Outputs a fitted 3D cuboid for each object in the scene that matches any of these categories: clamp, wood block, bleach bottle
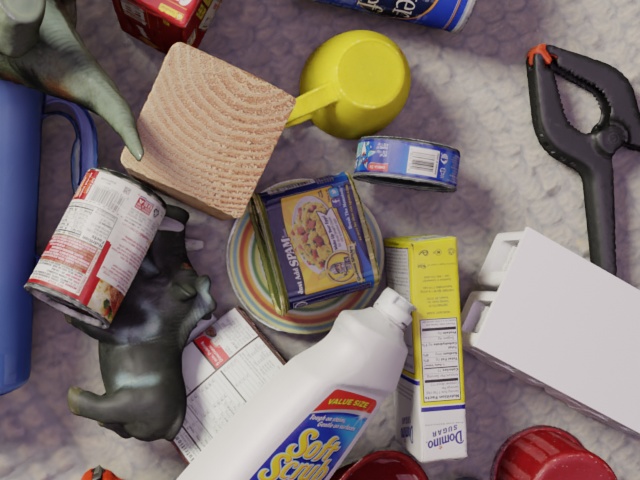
[{"bbox_3d":[0.257,-0.089,0.922,0.164,0.036,0.210,-33,95,-6],"label":"clamp"},{"bbox_3d":[-0.086,-0.072,0.790,0.090,0.206,0.091,25,88,-8],"label":"wood block"},{"bbox_3d":[-0.018,0.139,0.805,0.251,0.068,0.102,-52,129,-2],"label":"bleach bottle"}]

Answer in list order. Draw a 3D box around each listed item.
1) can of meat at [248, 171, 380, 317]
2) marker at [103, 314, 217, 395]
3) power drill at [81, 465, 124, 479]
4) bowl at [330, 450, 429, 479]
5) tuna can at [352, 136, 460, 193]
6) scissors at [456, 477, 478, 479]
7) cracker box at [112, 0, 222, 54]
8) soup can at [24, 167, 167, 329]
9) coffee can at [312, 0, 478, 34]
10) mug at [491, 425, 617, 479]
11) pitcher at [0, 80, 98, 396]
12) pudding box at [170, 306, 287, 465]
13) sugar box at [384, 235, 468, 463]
[{"bbox_3d":[-0.006,0.001,0.857,0.084,0.057,0.102,-15,93,-9],"label":"can of meat"},{"bbox_3d":[-0.134,0.101,0.881,0.121,0.020,0.020,-40,96,-5],"label":"marker"},{"bbox_3d":[-0.111,0.263,0.870,0.187,0.057,0.184,8,86,-11],"label":"power drill"},{"bbox_3d":[0.026,0.246,0.866,0.161,0.055,0.162,-6,98,-46],"label":"bowl"},{"bbox_3d":[0.071,-0.061,0.873,0.086,0.086,0.034,8,88,-8],"label":"tuna can"},{"bbox_3d":[0.082,0.219,0.867,0.201,0.016,0.096,40,67,-39],"label":"scissors"},{"bbox_3d":[-0.083,-0.253,0.809,0.072,0.164,0.213,27,87,-5],"label":"cracker box"},{"bbox_3d":[-0.164,0.005,0.789,0.068,0.069,0.102,27,74,-7],"label":"soup can"},{"bbox_3d":[0.055,-0.231,0.859,0.140,0.103,0.103,11,90,-8],"label":"coffee can"},{"bbox_3d":[0.192,0.218,0.896,0.093,0.081,0.117,41,86,-7],"label":"mug"},{"bbox_3d":[-0.265,-0.006,0.812,0.149,0.144,0.243,3,95,28],"label":"pitcher"},{"bbox_3d":[-0.080,0.121,0.859,0.113,0.039,0.090,-41,62,-5],"label":"pudding box"},{"bbox_3d":[0.086,0.085,0.874,0.048,0.093,0.176,-6,93,-9],"label":"sugar box"}]
